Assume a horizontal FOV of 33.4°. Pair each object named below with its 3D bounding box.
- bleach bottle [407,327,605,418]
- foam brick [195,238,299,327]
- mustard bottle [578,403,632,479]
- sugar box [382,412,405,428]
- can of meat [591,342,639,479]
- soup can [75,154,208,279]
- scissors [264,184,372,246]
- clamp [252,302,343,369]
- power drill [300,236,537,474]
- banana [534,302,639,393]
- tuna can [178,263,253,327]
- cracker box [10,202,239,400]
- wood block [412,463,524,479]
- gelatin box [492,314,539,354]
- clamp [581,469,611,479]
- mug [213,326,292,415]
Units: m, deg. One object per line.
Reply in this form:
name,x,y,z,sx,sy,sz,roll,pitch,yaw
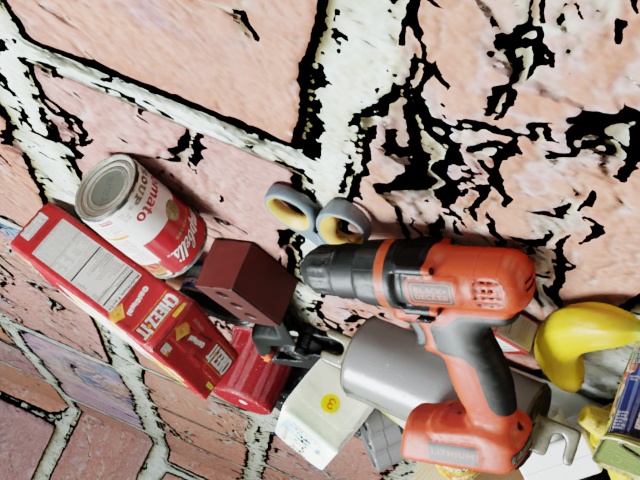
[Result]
bleach bottle,0.190,0.158,1.002,0.251,0.068,0.102,16,156,14
foam brick,-0.068,0.040,1.005,0.053,0.051,0.078,5,154,43
mustard bottle,0.303,0.189,0.904,0.191,0.096,0.058,28,-160,-9
sugar box,0.118,0.189,1.195,0.094,0.048,0.176,8,158,40
can of meat,0.253,0.134,0.823,0.057,0.084,0.102,19,161,16
soup can,-0.153,-0.020,0.920,0.069,0.068,0.102,8,155,39
scissors,-0.006,0.001,0.881,0.096,0.016,0.202,25,161,0
clamp,-0.008,0.114,1.155,0.164,0.036,0.210,26,159,-11
power drill,0.082,0.084,0.809,0.185,0.057,0.187,3,123,33
banana,0.196,0.082,0.811,0.069,0.037,0.198,41,165,6
tuna can,-0.103,0.058,1.121,0.086,0.033,0.086,21,161,7
cracker box,-0.202,0.063,1.126,0.214,0.072,0.164,32,167,25
wood block,0.226,0.313,1.329,0.205,0.090,0.091,34,158,-27
gelatin box,0.122,0.063,0.874,0.089,0.030,0.073,30,162,-20
clamp,0.264,0.263,1.066,0.039,0.120,0.171,24,-161,26
mug,-0.090,0.159,1.303,0.117,0.081,0.093,9,156,37
